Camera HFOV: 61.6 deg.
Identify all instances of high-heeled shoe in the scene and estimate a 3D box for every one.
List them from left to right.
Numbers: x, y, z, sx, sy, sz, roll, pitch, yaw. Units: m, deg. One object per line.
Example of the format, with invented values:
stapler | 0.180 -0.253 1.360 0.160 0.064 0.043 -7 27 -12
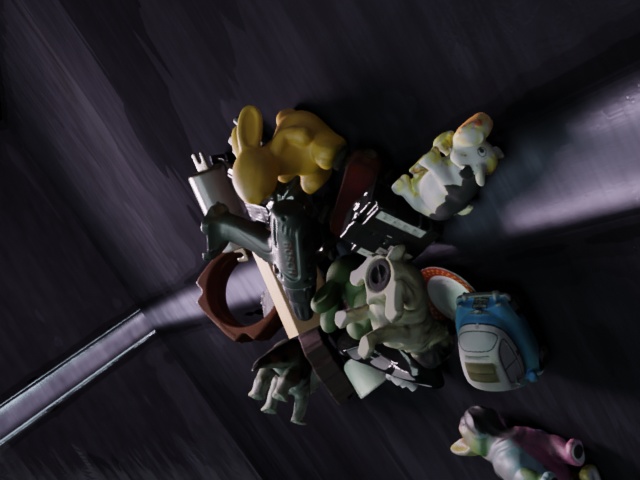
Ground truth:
high-heeled shoe | 0.130 0.224 1.033 0.145 0.086 0.249 42 160 -10

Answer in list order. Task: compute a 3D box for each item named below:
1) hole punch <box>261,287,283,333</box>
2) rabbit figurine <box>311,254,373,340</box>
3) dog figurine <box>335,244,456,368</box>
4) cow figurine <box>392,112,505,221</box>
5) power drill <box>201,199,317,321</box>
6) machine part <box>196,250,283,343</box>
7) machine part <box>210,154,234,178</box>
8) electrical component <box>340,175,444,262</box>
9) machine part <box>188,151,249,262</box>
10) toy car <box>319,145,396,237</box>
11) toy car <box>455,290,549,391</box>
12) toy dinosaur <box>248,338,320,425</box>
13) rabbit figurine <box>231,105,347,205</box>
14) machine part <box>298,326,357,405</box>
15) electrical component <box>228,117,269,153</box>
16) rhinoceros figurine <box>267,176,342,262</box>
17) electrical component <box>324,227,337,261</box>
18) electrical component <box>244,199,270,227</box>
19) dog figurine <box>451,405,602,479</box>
hole punch | -0.078 0.154 1.247 0.142 0.092 0.116 127 134 -57
rabbit figurine | 0.064 0.098 0.927 0.170 0.159 0.121 44 163 47
dog figurine | 0.143 0.100 0.797 0.172 0.190 0.121 -60 36 26
cow figurine | 0.165 -0.078 0.646 0.098 0.068 0.167 46 154 0
power drill | -0.102 0.027 0.928 0.208 0.086 0.231 21 129 24
machine part | -0.149 0.105 1.161 0.202 0.201 0.087 39 -177 22
machine part | -0.166 -0.138 1.090 0.139 0.039 0.084 28 147 35
electrical component | 0.097 -0.020 0.770 0.115 0.058 0.134 26 147 -10
machine part | -0.198 -0.064 1.087 0.079 0.079 0.243 3 118 54
toy car | 0.055 -0.067 0.834 0.089 0.053 0.202 25 147 7
toy car | 0.238 0.150 0.730 0.109 0.103 0.161 -6 123 37
toy dinosaur | -0.072 0.296 1.236 0.131 0.192 0.404 11 148 9
rabbit figurine | -0.068 -0.129 0.821 0.162 0.173 0.122 50 155 -3
machine part | 0.020 0.271 1.182 0.179 0.056 0.179 58 180 0
electrical component | -0.126 -0.171 0.995 0.102 0.045 0.078 38 120 19
rhinoceros figurine | -0.039 -0.046 0.942 0.112 0.073 0.190 -12 113 40
electrical component | -0.002 -0.003 1.016 0.063 0.021 0.094 1 123 55
electrical component | -0.104 -0.055 1.008 0.075 0.119 0.047 21 139 47
dog figurine | 0.320 0.359 0.866 0.191 0.108 0.219 59 155 -16
